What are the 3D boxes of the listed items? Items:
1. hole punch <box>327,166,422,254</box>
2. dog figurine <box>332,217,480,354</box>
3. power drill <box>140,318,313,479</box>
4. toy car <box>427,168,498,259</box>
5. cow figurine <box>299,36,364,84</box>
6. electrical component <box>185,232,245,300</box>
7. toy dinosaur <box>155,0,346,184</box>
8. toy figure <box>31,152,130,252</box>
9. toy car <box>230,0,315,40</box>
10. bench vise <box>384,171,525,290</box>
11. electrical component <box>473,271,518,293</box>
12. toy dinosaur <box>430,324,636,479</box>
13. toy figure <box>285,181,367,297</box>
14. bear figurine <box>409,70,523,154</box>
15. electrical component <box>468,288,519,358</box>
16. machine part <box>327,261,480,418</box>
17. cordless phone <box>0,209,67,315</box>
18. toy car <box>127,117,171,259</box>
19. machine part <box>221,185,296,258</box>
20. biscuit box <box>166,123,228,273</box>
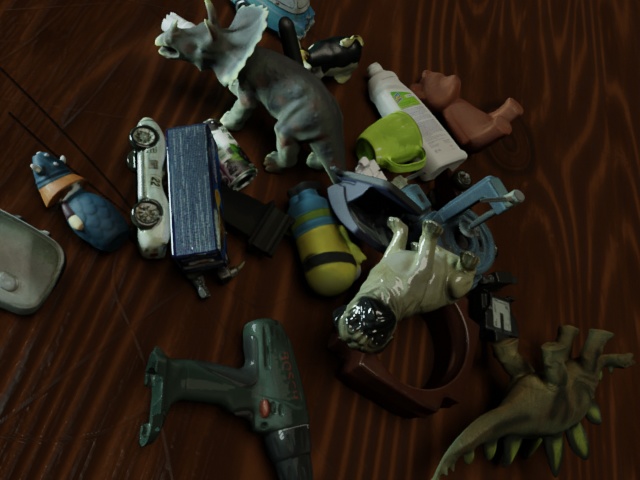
[{"bbox_3d":[0.072,-0.041,0.814,0.142,0.116,0.092,27,89,-42],"label":"hole punch"},{"bbox_3d":[0.120,0.086,0.734,0.172,0.121,0.190,35,77,-19],"label":"dog figurine"},{"bbox_3d":[-0.109,0.208,0.658,0.207,0.086,0.232,4,63,-21],"label":"power drill"},{"bbox_3d":[0.252,-0.032,0.951,0.053,0.089,0.202,-1,65,-27],"label":"toy car"},{"bbox_3d":[-0.001,-0.322,0.963,0.167,0.098,0.068,-21,83,-32],"label":"cow figurine"},{"bbox_3d":[-0.155,0.023,0.750,0.078,0.045,0.102,-34,80,-6],"label":"electrical component"},{"bbox_3d":[-0.047,-0.208,0.827,0.405,0.192,0.131,36,58,-5],"label":"toy dinosaur"},{"bbox_3d":[-0.316,-0.049,0.694,0.154,0.064,0.058,43,90,3],"label":"toy figure"},{"bbox_3d":[-0.077,-0.447,0.984,0.161,0.103,0.109,32,57,-7],"label":"toy car"},{"bbox_3d":[0.211,-0.035,0.839,0.129,0.240,0.223,-17,76,-33],"label":"bench vise"},{"bbox_3d":[0.298,0.075,0.935,0.094,0.063,0.021,4,64,-35],"label":"electrical component"},{"bbox_3d":[0.336,0.247,0.816,0.471,0.105,0.198,-7,90,-28],"label":"toy dinosaur"},{"bbox_3d":[-0.004,-0.001,0.812,0.089,0.082,0.180,-14,74,-35],"label":"toy figure"},{"bbox_3d":[0.282,-0.271,1.064,0.196,0.132,0.120,49,50,-5],"label":"bear figurine"},{"bbox_3d":[0.294,0.148,0.907,0.075,0.048,0.119,14,61,-20],"label":"electrical component"},{"bbox_3d":[0.125,0.144,0.803,0.201,0.087,0.201,31,56,-8],"label":"machine part"},{"bbox_3d":[-0.349,-0.007,0.581,0.146,0.184,0.089,31,52,-10],"label":"cordless phone"},{"bbox_3d":[-0.234,-0.073,0.737,0.056,0.073,0.202,0,66,-22],"label":"toy car"},{"bbox_3d":[-0.112,-0.036,0.782,0.139,0.039,0.084,32,82,2],"label":"machine part"},{"bbox_3d":[-0.166,-0.060,0.724,0.063,0.059,0.203,-9,66,-1],"label":"biscuit box"}]
